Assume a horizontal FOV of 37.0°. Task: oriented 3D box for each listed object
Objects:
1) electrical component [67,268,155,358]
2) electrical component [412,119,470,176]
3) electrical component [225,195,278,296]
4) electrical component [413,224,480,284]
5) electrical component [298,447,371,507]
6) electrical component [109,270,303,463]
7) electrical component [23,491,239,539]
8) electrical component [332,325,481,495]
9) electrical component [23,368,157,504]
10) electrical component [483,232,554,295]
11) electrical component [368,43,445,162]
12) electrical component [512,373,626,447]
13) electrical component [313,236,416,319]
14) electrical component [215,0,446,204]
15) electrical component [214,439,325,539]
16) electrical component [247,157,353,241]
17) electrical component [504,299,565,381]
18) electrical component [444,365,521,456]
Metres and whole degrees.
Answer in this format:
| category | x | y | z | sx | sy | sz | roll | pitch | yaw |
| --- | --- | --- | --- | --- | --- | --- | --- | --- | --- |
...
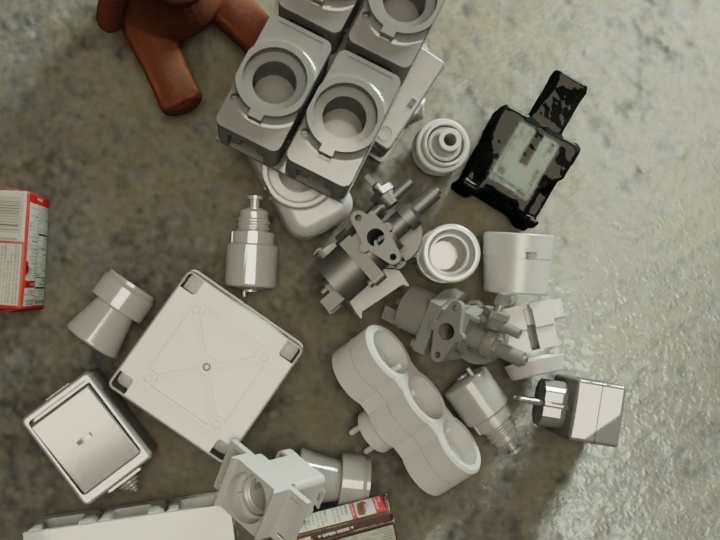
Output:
| category | x | y | z | sx | sy | sz | roll | pitch | yaw |
| --- | --- | --- | --- | --- | --- | --- | --- | --- | --- |
| electrical component | -0.189 | 0.033 | 0.820 | 0.045 | 0.045 | 0.055 | 35 | 85 | -4 |
| electrical component | 0.065 | -0.097 | 0.840 | 0.043 | 0.062 | 0.043 | 0 | 88 | -6 |
| electrical component | -0.083 | -0.018 | 0.834 | 0.040 | 0.040 | 0.078 | 3 | 88 | -5 |
| electrical component | 0.067 | -0.012 | 0.841 | 0.045 | 0.055 | 0.045 | 0 | 88 | -6 |
| electrical component | -0.022 | 0.162 | 0.832 | 0.055 | 0.045 | 0.045 | 7 | 88 | -6 |
| electrical component | -0.116 | 0.072 | 0.820 | 0.109 | 0.056 | 0.108 | 35 | 85 | -4 |
| electrical component | -0.166 | 0.224 | 0.808 | 0.150 | 0.062 | 0.089 | -7 | 89 | -6 |
| electrical component | 0.024 | 0.117 | 0.836 | 0.074 | 0.052 | 0.138 | -38 | 90 | 26 |
| electrical component | -0.198 | 0.129 | 0.808 | 0.062 | 0.061 | 0.096 | -37 | 92 | -6 |
| electrical component | 0.124 | -0.005 | 0.848 | 0.055 | 0.055 | 0.047 | 3 | 92 | -5 |
| electrical component | 0.007 | -0.146 | 0.842 | 0.100 | 0.048 | 0.099 | 33 | 84 | -4 |
| electrical component | 0.158 | 0.106 | 0.841 | 0.077 | 0.066 | 0.047 | 10 | 87 | -5 |
| electrical component | 0.000 | 0.000 | 0.841 | 0.081 | 0.042 | 0.063 | -34 | 88 | -6 |
| electrical component | -0.016 | -0.158 | 0.779 | 0.105 | 0.060 | 0.186 | 26 | 80 | -1 |
| electrical component | -0.063 | 0.159 | 0.779 | 0.081 | 0.064 | 0.042 | 34 | 112 | 32 |
| electrical component | -0.048 | -0.073 | 0.830 | 0.054 | 0.059 | 0.095 | -28 | 91 | -6 |
| electrical component | 0.134 | 0.056 | 0.851 | 0.066 | 0.048 | 0.055 | -12 | 82 | -6 |
| electrical component | 0.100 | 0.112 | 0.848 | 0.040 | 0.040 | 0.078 | -36 | 93 | -6 |
